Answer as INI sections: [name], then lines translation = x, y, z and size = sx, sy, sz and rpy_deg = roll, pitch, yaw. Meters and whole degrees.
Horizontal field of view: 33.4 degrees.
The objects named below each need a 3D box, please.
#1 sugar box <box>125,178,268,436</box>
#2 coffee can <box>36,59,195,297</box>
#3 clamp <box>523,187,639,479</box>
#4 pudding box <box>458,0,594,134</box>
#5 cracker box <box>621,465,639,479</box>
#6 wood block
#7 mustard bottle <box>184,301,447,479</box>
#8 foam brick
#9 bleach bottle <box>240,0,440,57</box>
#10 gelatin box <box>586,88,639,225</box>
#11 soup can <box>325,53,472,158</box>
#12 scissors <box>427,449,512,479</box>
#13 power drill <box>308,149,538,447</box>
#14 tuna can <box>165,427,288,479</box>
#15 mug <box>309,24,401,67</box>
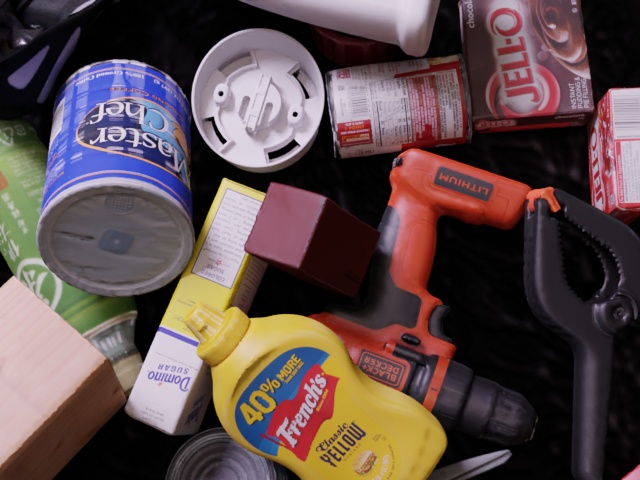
[sugar box]
translation = -0.080, 0.051, 0.766
size = 0.048, 0.093, 0.176
rpy_deg = 24, 82, 8
[coffee can]
translation = -0.140, -0.045, 0.748
size = 0.103, 0.103, 0.140
rpy_deg = -10, 44, 1
[clamp]
translation = 0.198, 0.061, 0.750
size = 0.164, 0.036, 0.210
rpy_deg = -39, 97, -12
[pudding box]
translation = 0.154, -0.139, 0.808
size = 0.090, 0.039, 0.113
rpy_deg = -4, 74, 2
[cracker box]
translation = 0.314, 0.183, 0.714
size = 0.213, 0.072, 0.164
rpy_deg = -36, 62, -4
[wood block]
translation = -0.229, 0.136, 0.669
size = 0.091, 0.090, 0.206
rpy_deg = 38, 69, 15
[mustard bottle]
translation = -0.013, 0.106, 0.711
size = 0.191, 0.058, 0.096
rpy_deg = 41, 97, -14
[foam brick]
translation = -0.005, 0.001, 0.732
size = 0.051, 0.078, 0.053
rpy_deg = 18, 82, 36
[bleach bottle]
translation = -0.039, -0.201, 0.737
size = 0.251, 0.068, 0.102
rpy_deg = 13, 81, 8
[gelatin box]
translation = 0.217, -0.058, 0.779
size = 0.030, 0.073, 0.089
rpy_deg = -1, 81, 1
[soup can]
translation = 0.058, -0.099, 0.796
size = 0.102, 0.068, 0.068
rpy_deg = -7, 81, 2
[scissors]
translation = 0.040, 0.205, 0.756
size = 0.202, 0.016, 0.096
rpy_deg = -8, 66, 10
[power drill]
translation = 0.091, 0.041, 0.777
size = 0.184, 0.057, 0.187
rpy_deg = 20, 82, 4
[tuna can]
translation = -0.067, 0.178, 0.763
size = 0.086, 0.033, 0.086
rpy_deg = -5, 66, 11
[mug]
translation = 0.023, -0.187, 0.804
size = 0.093, 0.081, 0.117
rpy_deg = -38, 81, -3
